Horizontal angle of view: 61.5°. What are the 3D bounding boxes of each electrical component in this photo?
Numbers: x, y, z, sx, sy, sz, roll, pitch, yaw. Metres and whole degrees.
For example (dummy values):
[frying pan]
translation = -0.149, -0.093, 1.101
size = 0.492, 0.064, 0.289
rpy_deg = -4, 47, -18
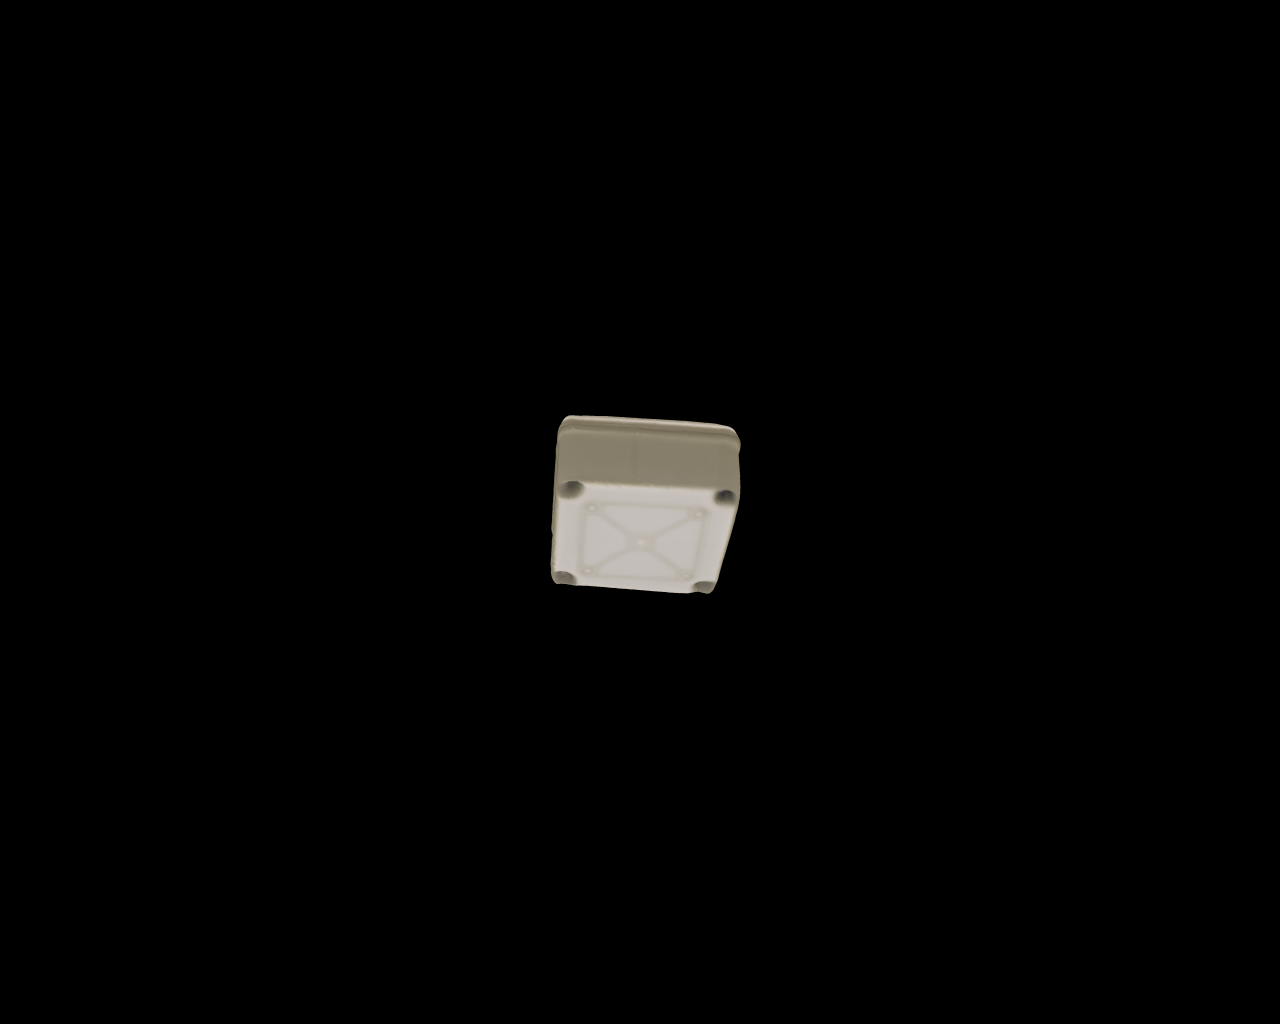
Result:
[electrical component]
translation = 0.001, -0.003, 0.650
size = 0.109, 0.056, 0.108
rpy_deg = 4, -39, -4
